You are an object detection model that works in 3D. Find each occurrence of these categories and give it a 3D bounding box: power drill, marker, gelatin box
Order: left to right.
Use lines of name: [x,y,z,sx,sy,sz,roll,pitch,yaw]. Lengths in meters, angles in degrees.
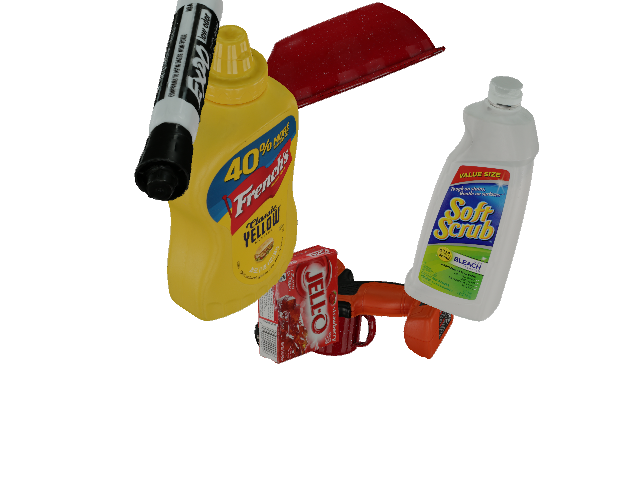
marker: [-0.052,-0.058,0.400,0.020,0.020,0.121,0,43,2]
gelatin box: [-0.019,0.055,0.938,0.073,0.089,0.030,-16,24,-40]
power drill: [0.040,0.077,1.154,0.188,0.057,0.184,9,29,21]

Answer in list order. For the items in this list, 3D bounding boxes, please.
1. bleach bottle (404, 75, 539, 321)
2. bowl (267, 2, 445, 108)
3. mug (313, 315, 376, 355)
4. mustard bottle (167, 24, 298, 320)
bleach bottle: [0.151,-0.044,1.044,0.103,0.251,0.068,22,37,21]
bowl: [0.015,-0.149,0.859,0.162,0.055,0.162,-21,8,3]
mug: [0.026,0.111,1.481,0.117,0.081,0.093,17,24,29]
mustard bottle: [-0.052,-0.044,0.636,0.058,0.192,0.096,33,52,26]
